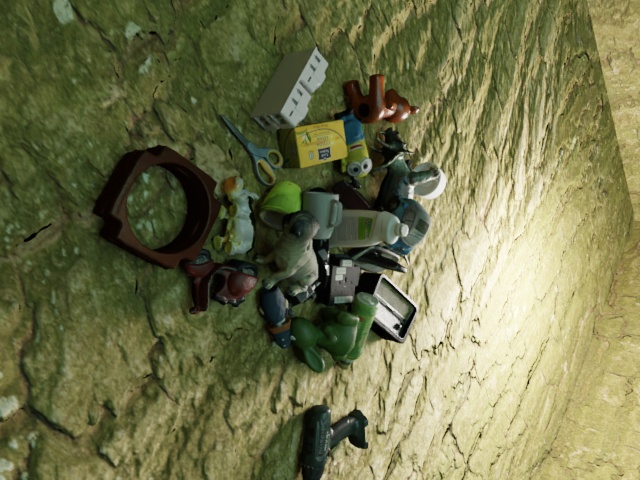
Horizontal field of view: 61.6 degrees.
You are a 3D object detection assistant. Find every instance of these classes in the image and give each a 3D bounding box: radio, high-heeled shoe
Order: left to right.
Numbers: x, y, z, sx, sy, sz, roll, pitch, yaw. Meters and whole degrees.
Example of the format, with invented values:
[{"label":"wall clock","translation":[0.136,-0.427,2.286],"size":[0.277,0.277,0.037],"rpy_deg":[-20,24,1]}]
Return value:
[{"label":"high-heeled shoe","translation":[-0.003,-0.004,1.347],"size":[0.145,0.086,0.248],"rpy_deg":[-50,136,-50]},{"label":"radio","translation":[0.185,0.198,1.543],"size":[0.229,0.073,0.131],"rpy_deg":[41,66,-39]}]

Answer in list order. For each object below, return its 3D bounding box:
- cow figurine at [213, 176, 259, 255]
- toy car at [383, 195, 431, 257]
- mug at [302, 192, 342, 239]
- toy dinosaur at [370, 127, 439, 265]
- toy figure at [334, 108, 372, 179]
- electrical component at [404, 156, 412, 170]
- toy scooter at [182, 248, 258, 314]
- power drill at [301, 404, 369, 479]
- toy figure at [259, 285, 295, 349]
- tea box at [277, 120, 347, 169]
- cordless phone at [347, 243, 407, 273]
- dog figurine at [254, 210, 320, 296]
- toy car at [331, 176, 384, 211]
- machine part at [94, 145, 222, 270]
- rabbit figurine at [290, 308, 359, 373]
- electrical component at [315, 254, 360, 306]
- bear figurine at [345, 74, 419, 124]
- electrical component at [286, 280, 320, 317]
[{"label":"cow figurine","translation":[-0.171,-0.052,1.166],"size":[0.098,0.068,0.167],"rpy_deg":[5,94,-51]},{"label":"toy car","translation":[0.238,-0.039,1.419],"size":[0.109,0.103,0.161],"rpy_deg":[31,71,-28]},{"label":"mug","translation":[0.009,-0.054,1.232],"size":[0.081,0.110,0.107],"rpy_deg":[-7,105,-49]},{"label":"toy dinosaur","translation":[0.215,-0.109,1.521],"size":[0.192,0.131,0.404],"rpy_deg":[-1,105,-21]},{"label":"toy figure","translation":[0.085,-0.249,1.396],"size":[0.089,0.082,0.180],"rpy_deg":[-51,125,-67]},{"label":"electrical component","translation":[0.243,-0.210,1.599],"size":[0.063,0.021,0.094],"rpy_deg":[41,66,-39]},{"label":"toy scooter","translation":[-0.215,0.097,1.133],"size":[0.183,0.075,0.135],"rpy_deg":[20,80,-41]},{"label":"power drill","translation":[0.034,0.545,1.431],"size":[0.207,0.086,0.231],"rpy_deg":[-1,92,-37]},{"label":"toy figure","translation":[-0.099,0.183,1.266],"size":[0.058,0.064,0.154],"rpy_deg":[-48,129,-59]},{"label":"tea box","translation":[-0.016,-0.234,1.305],"size":[0.169,0.068,0.098],"rpy_deg":[-23,109,-42]},{"label":"cordless phone","translation":[0.179,0.059,1.442],"size":[0.146,0.184,0.088],"rpy_deg":[23,89,-43]},{"label":"dog figurine","translation":[-0.034,0.024,1.206],"size":[0.172,0.190,0.121],"rpy_deg":[5,47,-47]},{"label":"toy car","translation":[0.100,-0.094,1.429],"size":[0.089,0.053,0.202],"rpy_deg":[-36,129,15]},{"label":"machine part","translation":[-0.304,-0.061,1.021],"size":[0.200,0.087,0.201],"rpy_deg":[36,70,-40]},{"label":"rabbit figurine","translation":[-0.010,0.242,1.350],"size":[0.170,0.121,0.159],"rpy_deg":[10,94,-27]},{"label":"electrical component","translation":[0.047,0.103,1.408],"size":[0.115,0.058,0.134],"rpy_deg":[7,89,-48]},{"label":"bear figurine","translation":[0.174,-0.376,1.448],"size":[0.196,0.120,0.131],"rpy_deg":[-22,106,-43]},{"label":"electrical component","translation":[-0.047,0.143,1.314],"size":[0.102,0.078,0.045],"rpy_deg":[-38,97,-41]}]
